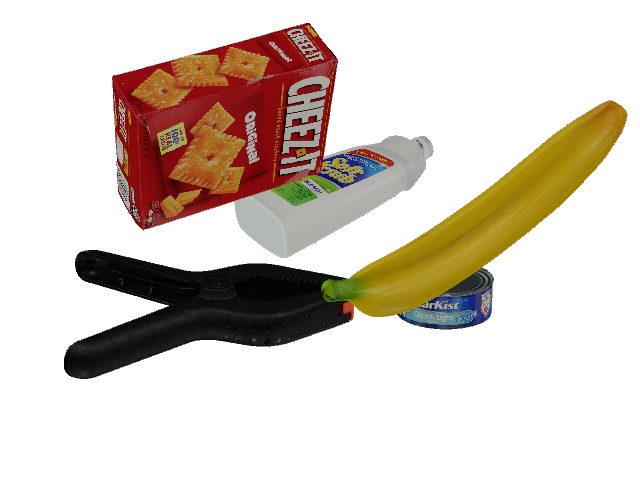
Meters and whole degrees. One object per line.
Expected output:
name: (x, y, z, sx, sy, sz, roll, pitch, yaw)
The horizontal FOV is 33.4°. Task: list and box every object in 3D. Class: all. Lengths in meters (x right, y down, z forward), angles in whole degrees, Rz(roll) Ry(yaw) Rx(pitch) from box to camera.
cracker box: (-0.096, -0.111, 1.069, 0.213, 0.072, 0.164, -19, -35, -22)
bleach bottle: (0.028, -0.069, 1.260, 0.250, 0.068, 0.103, -28, 44, -29)
banana: (0.092, -0.009, 0.611, 0.198, 0.037, 0.069, -34, -13, -3)
tuna can: (0.106, 0.047, 0.925, 0.086, 0.034, 0.086, -1, 17, 0)
clamp: (-0.082, 0.041, 0.765, 0.209, 0.036, 0.165, -4, 25, -15)
